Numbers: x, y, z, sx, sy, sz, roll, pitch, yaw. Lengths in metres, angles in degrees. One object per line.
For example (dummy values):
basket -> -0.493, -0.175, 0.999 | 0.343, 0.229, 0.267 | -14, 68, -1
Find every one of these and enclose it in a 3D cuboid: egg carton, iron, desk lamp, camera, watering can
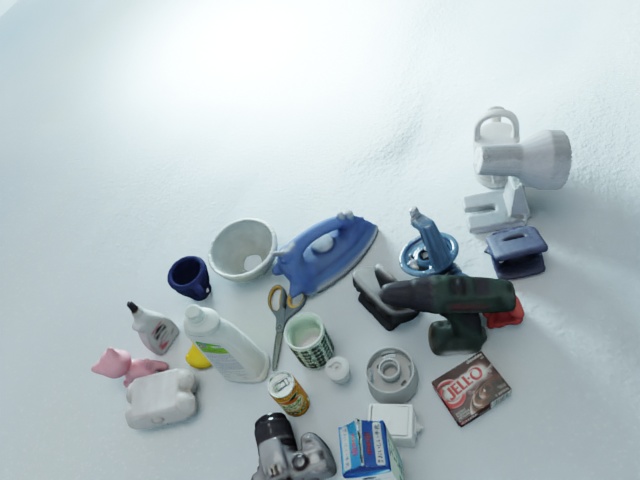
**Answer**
egg carton -> -0.320, 0.323, 1.156 | 0.150, 0.069, 0.107 | -16, 52, 6
iron -> 0.011, 0.004, 1.241 | 0.258, 0.142, 0.118 | -35, 53, -10
desk lamp -> 0.395, -0.121, 1.169 | 0.203, 0.214, 0.118 | -11, 53, 9
camera -> -0.061, 0.373, 1.021 | 0.143, 0.101, 0.136 | -22, 52, 0
watering can -> 0.383, -0.218, 1.256 | 0.101, 0.194, 0.172 | -18, 52, 4

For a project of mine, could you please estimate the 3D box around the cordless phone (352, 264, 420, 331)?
cordless phone -> 0.122, 0.082, 1.123 | 0.094, 0.185, 0.147 | -41, 54, -13

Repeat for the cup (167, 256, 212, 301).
cup -> -0.276, 0.103, 1.287 | 0.092, 0.095, 0.117 | -38, 53, -12

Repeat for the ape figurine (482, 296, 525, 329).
ape figurine -> 0.348, 0.124, 1.082 | 0.077, 0.092, 0.076 | 26, 66, 31

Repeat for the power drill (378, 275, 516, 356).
power drill -> 0.234, 0.132, 1.037 | 0.229, 0.209, 0.075 | -8, 53, 11

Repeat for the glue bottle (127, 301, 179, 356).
glue bottle -> -0.362, 0.176, 1.210 | 0.037, 0.173, 0.078 | 13, 60, 25

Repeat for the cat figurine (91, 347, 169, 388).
cat figurine -> -0.401, 0.262, 1.195 | 0.127, 0.118, 0.067 | -3, 54, 15

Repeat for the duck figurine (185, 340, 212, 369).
duck figurine -> -0.244, 0.215, 1.201 | 0.105, 0.086, 0.077 | -41, 54, -14

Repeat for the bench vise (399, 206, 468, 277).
bench vise -> 0.239, 0.031, 1.102 | 0.206, 0.220, 0.122 | 25, 65, 30

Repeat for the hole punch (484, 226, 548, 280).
hole punch -> 0.390, 0.015, 1.149 | 0.108, 0.091, 0.101 | -14, 52, 7

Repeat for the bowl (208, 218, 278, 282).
bowl -> -0.168, 0.035, 1.316 | 0.167, 0.075, 0.167 | -8, 53, 11
